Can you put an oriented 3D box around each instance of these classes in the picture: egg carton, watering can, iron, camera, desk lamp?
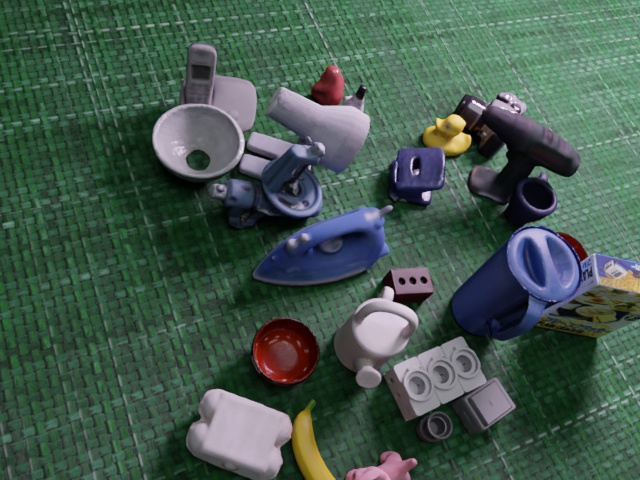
[{"bbox_3d":[-0.122,0.297,0.872,0.150,0.069,0.107,21,60,-4],"label":"egg carton"},{"bbox_3d":[0.095,0.154,0.933,0.101,0.194,0.173,1,64,-14],"label":"watering can"},{"bbox_3d":[0.009,0.004,1.015,0.259,0.141,0.118,-18,70,-23],"label":"iron"},{"bbox_3d":[0.379,-0.284,1.286,0.137,0.100,0.143,33,60,2],"label":"camera"},{"bbox_3d":[-0.032,-0.182,1.055,0.203,0.213,0.118,17,61,-7],"label":"desk lamp"}]

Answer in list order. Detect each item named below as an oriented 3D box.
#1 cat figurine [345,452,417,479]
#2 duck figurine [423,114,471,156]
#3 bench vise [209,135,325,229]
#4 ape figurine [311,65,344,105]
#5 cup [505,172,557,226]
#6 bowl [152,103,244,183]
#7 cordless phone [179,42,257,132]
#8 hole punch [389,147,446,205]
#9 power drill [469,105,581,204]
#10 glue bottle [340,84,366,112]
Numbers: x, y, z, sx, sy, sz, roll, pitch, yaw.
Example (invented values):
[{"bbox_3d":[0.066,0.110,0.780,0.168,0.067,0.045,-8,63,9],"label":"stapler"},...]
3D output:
[{"bbox_3d":[0.093,0.368,0.869,0.128,0.117,0.067,-22,71,-24],"label":"cat figurine"},{"bbox_3d":[0.285,-0.234,1.244,0.104,0.086,0.077,13,61,-9],"label":"duck figurine"},{"bbox_3d":[-0.077,-0.089,0.993,0.208,0.219,0.121,-21,71,-24],"label":"bench vise"},{"bbox_3d":[0.022,-0.334,1.217,0.078,0.092,0.076,-14,69,-21],"label":"ape figurine"},{"bbox_3d":[0.436,-0.082,1.204,0.091,0.095,0.118,30,60,1],"label":"cup"},{"bbox_3d":[-0.228,-0.169,1.074,0.168,0.074,0.167,6,63,-12],"label":"bowl"},{"bbox_3d":[-0.189,-0.289,1.082,0.148,0.185,0.094,-1,64,-16],"label":"cordless phone"},{"bbox_3d":[0.197,-0.136,1.166,0.101,0.091,0.108,12,62,-9],"label":"hole punch"},{"bbox_3d":[0.394,-0.167,1.169,0.230,0.208,0.075,18,61,-6],"label":"power drill"},{"bbox_3d":[0.061,-0.249,1.138,0.037,0.173,0.078,-13,68,-21],"label":"glue bottle"}]
